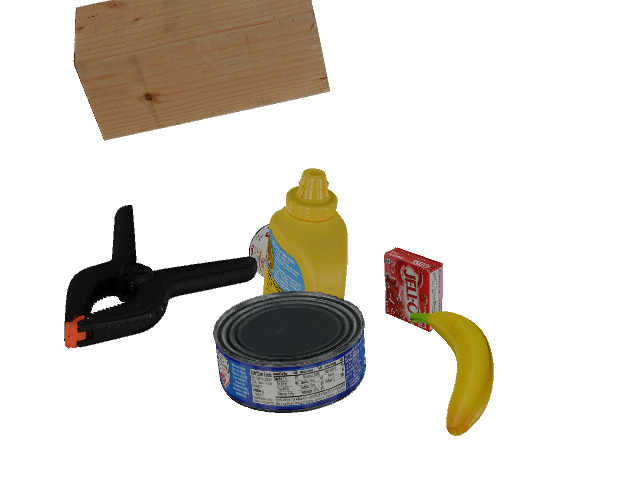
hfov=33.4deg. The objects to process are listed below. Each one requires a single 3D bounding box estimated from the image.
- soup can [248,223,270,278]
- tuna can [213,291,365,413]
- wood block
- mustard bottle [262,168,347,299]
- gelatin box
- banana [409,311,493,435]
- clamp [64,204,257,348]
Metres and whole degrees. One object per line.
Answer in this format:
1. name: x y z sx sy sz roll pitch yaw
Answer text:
1. soup can: -0.030 0.023 1.190 0.068 0.068 0.102 0 15 -28
2. tuna can: -0.017 0.062 0.608 0.086 0.034 0.086 -4 24 1
3. wood block: -0.104 -0.169 0.945 0.206 0.090 0.091 -12 -45 1
4. mustard bottle: -0.014 0.030 0.880 0.058 0.192 0.096 -7 31 -22
5. gelatin box: 0.116 0.061 1.334 0.073 0.089 0.030 22 36 40
6. banana: 0.146 0.128 1.105 0.070 0.037 0.198 -26 29 8
7. clamp: -0.183 0.035 1.027 0.165 0.036 0.209 26 36 23
